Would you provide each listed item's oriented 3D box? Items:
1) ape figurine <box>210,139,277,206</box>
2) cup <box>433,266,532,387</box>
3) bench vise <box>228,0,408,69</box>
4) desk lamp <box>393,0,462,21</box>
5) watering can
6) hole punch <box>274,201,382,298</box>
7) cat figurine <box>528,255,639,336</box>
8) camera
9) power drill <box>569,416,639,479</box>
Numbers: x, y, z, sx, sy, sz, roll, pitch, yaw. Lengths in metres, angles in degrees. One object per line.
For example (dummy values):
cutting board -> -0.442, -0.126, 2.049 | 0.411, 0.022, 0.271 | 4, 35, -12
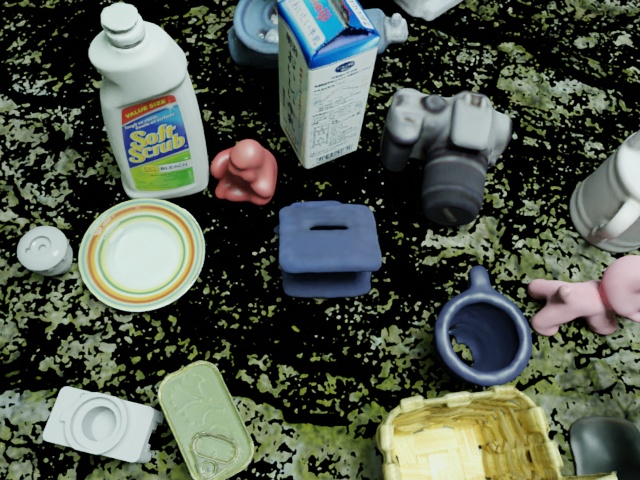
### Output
ape figurine -> -0.080, -0.079, 0.630 | 0.076, 0.092, 0.077 | -37, 75, -17
cup -> 0.150, 0.093, 0.575 | 0.091, 0.095, 0.118 | 3, 68, -3
bench vise -> -0.005, -0.275, 0.646 | 0.207, 0.220, 0.121 | -10, 69, -8
desk lamp -> 0.136, -0.385, 0.704 | 0.203, 0.213, 0.118 | -36, 74, -16
watering can -> 0.356, -0.073, 0.603 | 0.101, 0.194, 0.173 | 20, 68, 5
hole punch -> 0.006, 0.002, 0.603 | 0.108, 0.091, 0.101 | -1, 68, -4
cat figurine -> 0.295, 0.053, 0.589 | 0.128, 0.118, 0.067 | -2, 68, -5
camera -> 0.140, -0.095, 0.647 | 0.143, 0.101, 0.137 | 12, 67, 1
power drill -> 0.297, 0.188, 0.485 | 0.075, 0.208, 0.229 | 0, 68, -4
